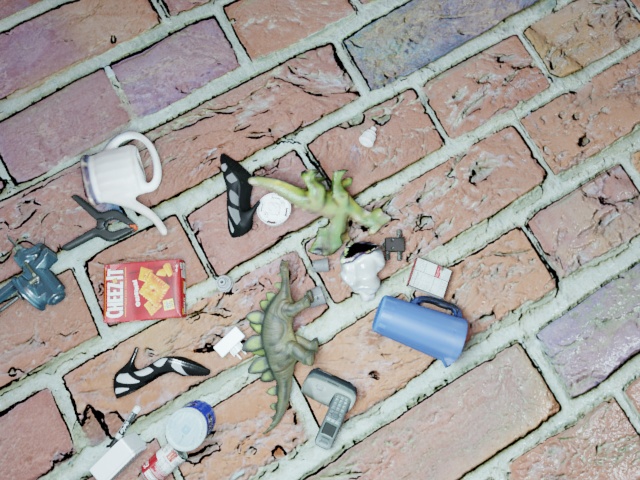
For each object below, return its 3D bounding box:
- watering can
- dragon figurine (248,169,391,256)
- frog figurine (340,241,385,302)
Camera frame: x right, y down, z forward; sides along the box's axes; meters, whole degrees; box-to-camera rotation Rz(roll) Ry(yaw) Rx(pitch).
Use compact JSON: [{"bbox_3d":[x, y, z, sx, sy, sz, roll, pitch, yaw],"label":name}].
[{"bbox_3d":[-0.563,-0.154,1.479,0.225,0.102,0.352,-15,72,-6],"label":"watering can"},{"bbox_3d":[0.004,-0.074,1.477,0.411,0.121,0.244,-4,85,-14],"label":"dragon figurine"},{"bbox_3d":[0.128,0.089,1.478,0.138,0.124,0.156,-30,117,-16],"label":"frog figurine"}]
